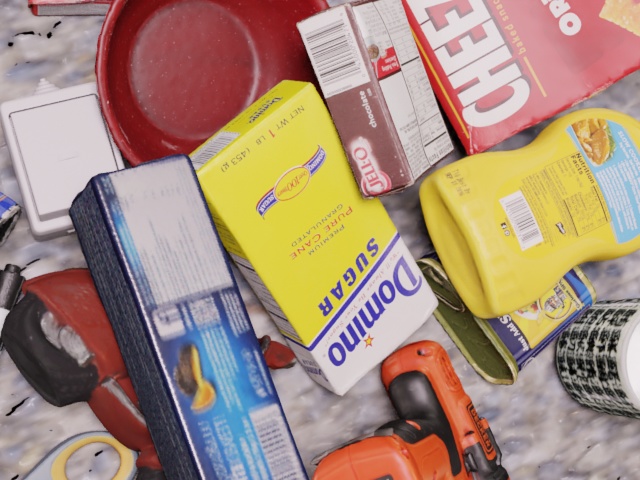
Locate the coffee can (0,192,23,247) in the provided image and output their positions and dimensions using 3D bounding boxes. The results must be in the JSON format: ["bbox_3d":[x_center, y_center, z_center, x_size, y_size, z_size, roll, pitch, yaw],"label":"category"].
[{"bbox_3d":[-0.254,-0.018,0.593,0.140,0.103,0.102,36,77,-8],"label":"coffee can"}]

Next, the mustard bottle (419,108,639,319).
[{"bbox_3d":[0.162,-0.030,0.668,0.191,0.058,0.096,-24,87,-20],"label":"mustard bottle"}]

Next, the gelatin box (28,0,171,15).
[{"bbox_3d":[-0.141,-0.181,0.675,0.089,0.030,0.073,-3,86,-15],"label":"gelatin box"}]

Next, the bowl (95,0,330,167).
[{"bbox_3d":[-0.067,-0.104,0.659,0.161,0.055,0.162,-6,102,-28],"label":"bowl"}]

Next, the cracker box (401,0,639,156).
[{"bbox_3d":[0.153,-0.174,0.680,0.214,0.072,0.164,-28,92,14],"label":"cracker box"}]

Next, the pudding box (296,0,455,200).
[{"bbox_3d":[0.037,-0.090,0.646,0.039,0.089,0.113,-15,100,26],"label":"pudding box"}]

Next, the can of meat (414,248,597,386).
[{"bbox_3d":[0.121,0.030,0.707,0.083,0.057,0.102,-38,95,-17],"label":"can of meat"}]

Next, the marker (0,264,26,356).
[{"bbox_3d":[-0.200,0.072,0.634,0.020,0.020,0.121,17,73,-12],"label":"marker"}]

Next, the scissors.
[{"bbox_3d":[-0.194,0.145,0.630,0.201,0.016,0.096,20,76,-17],"label":"scissors"}]

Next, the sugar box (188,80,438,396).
[{"bbox_3d":[-0.004,0.001,0.654,0.093,0.048,0.176,-41,114,-16],"label":"sugar box"}]

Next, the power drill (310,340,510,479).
[{"bbox_3d":[0.070,0.159,0.623,0.057,0.187,0.184,-27,86,19],"label":"power drill"}]
